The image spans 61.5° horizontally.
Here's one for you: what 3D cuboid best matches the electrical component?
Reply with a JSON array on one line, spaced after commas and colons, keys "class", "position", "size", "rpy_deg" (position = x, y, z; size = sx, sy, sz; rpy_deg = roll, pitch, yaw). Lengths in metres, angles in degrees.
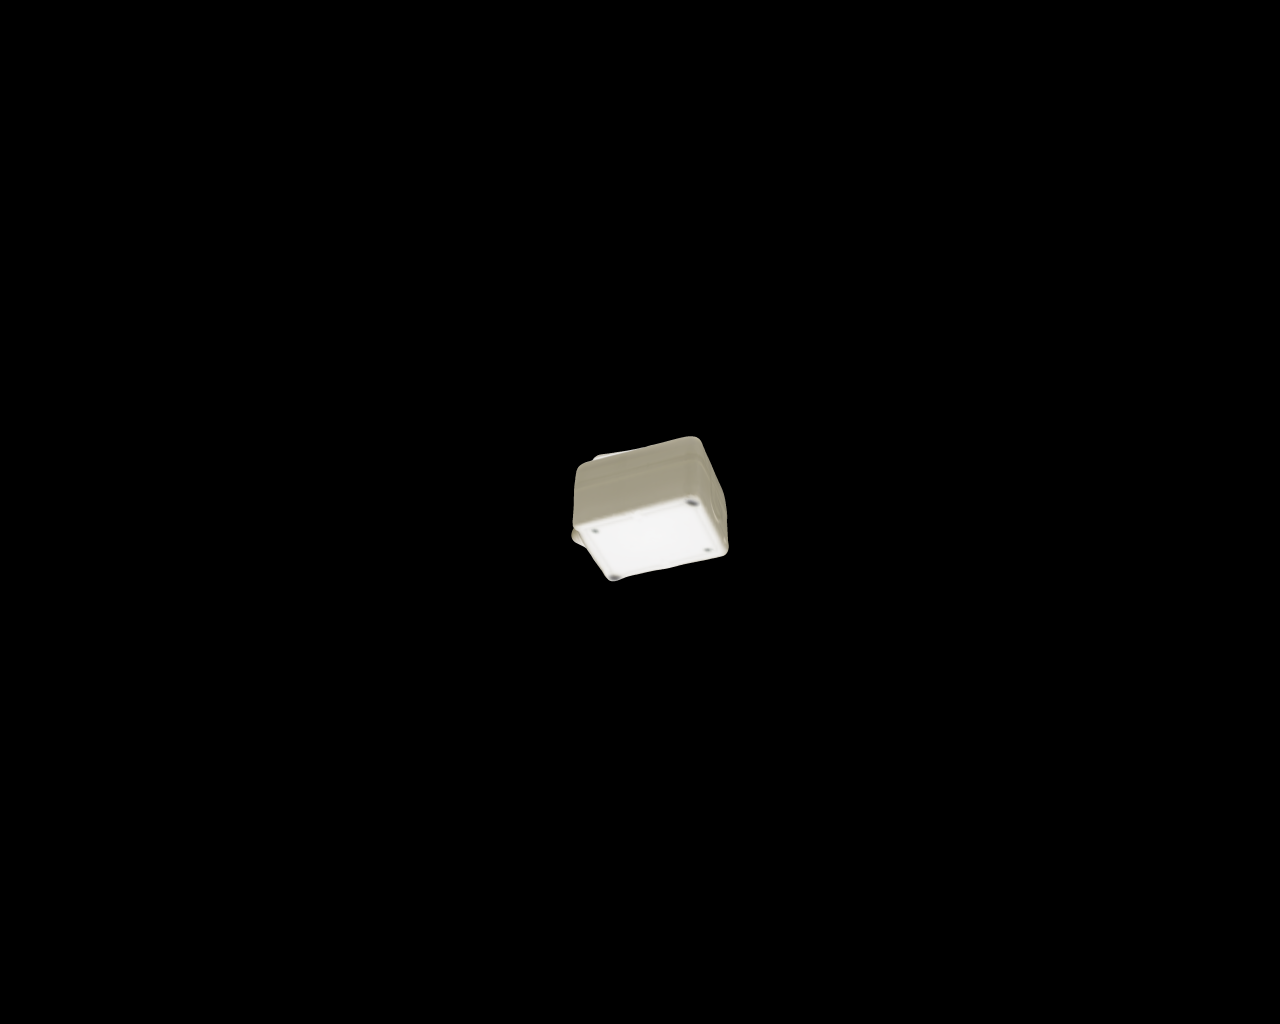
[{"class": "electrical component", "position": [0.001, -0.003, 0.650], "size": [0.096, 0.061, 0.061], "rpy_deg": [-14, -43, 15]}]
